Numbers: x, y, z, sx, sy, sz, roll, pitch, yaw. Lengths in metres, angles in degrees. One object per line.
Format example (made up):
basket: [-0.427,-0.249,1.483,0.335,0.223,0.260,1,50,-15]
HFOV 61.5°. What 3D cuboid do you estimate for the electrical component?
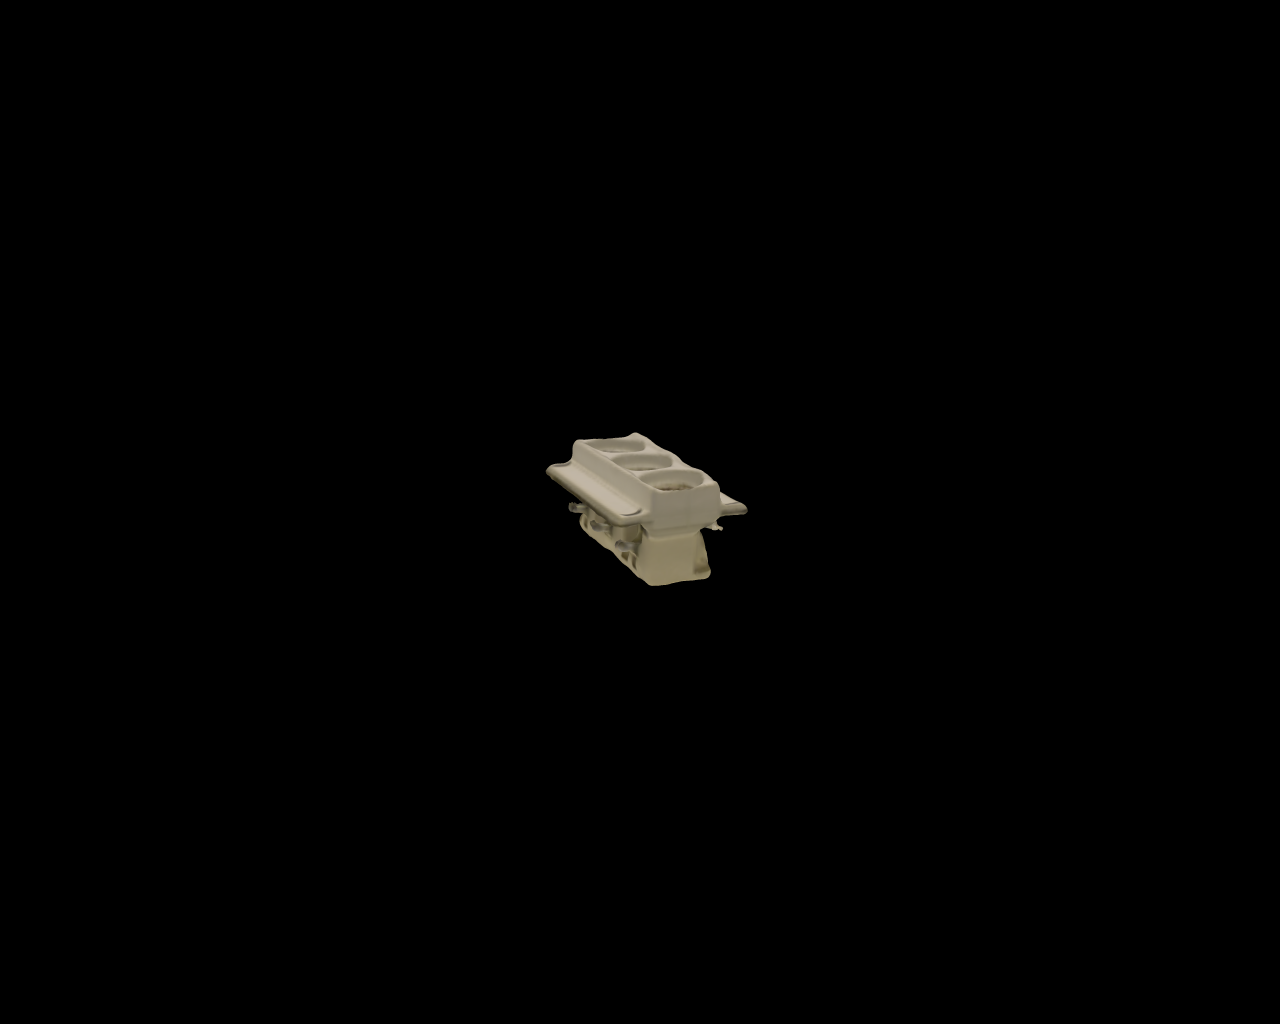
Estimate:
electrical component: [0.001,-0.003,0.650,0.079,0.063,0.121,-8,20,-22]
